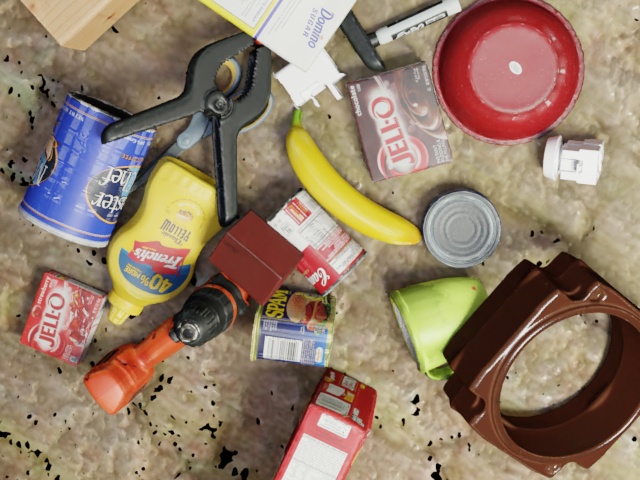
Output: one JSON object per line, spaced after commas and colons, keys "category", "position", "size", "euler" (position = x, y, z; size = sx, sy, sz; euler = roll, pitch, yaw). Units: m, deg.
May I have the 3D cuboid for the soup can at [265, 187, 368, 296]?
{"category": "soup can", "position": [-0.008, 0.001, 1.150], "size": [0.068, 0.068, 0.102], "euler": [-44, 91, 8]}

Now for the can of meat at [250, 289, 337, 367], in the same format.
{"category": "can of meat", "position": [-0.027, 0.093, 1.147], "size": [0.084, 0.102, 0.057], "euler": [8, 112, 1]}

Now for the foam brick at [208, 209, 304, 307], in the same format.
{"category": "foam brick", "position": [-0.066, 0.018, 1.117], "size": [0.078, 0.051, 0.053], "euler": [41, 132, 4]}

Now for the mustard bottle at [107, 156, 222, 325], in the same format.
{"category": "mustard bottle", "position": [-0.178, 0.010, 1.169], "size": [0.096, 0.058, 0.192], "euler": [29, 101, -22]}

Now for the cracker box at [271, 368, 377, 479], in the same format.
{"category": "cracker box", "position": [-0.015, 0.259, 1.136], "size": [0.072, 0.164, 0.214], "euler": [25, 98, 3]}

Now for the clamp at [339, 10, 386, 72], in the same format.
{"category": "clamp", "position": [0.020, -0.252, 1.122], "size": [0.171, 0.039, 0.120], "euler": [19, 92, 14]}

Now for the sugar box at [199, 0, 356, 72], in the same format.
{"category": "sugar box", "position": [-0.061, -0.256, 1.070], "size": [0.176, 0.048, 0.093], "euler": [33, 105, -17]}

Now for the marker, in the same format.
{"category": "marker", "position": [0.091, -0.229, 1.138], "size": [0.121, 0.020, 0.020], "euler": [-23, 95, 7]}

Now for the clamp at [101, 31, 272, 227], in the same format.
{"category": "clamp", "position": [-0.120, -0.140, 1.111], "size": [0.164, 0.036, 0.210], "euler": [29, 79, -23]}

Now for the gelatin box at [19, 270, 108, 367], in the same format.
{"category": "gelatin box", "position": [-0.289, 0.089, 1.204], "size": [0.073, 0.030, 0.089], "euler": [23, 98, 2]}

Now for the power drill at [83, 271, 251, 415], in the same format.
{"category": "power drill", "position": [-0.160, 0.108, 1.129], "size": [0.188, 0.184, 0.057], "euler": [-36, 93, 17]}

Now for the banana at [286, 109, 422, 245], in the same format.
{"category": "banana", "position": [0.027, -0.055, 1.143], "size": [0.198, 0.037, 0.069], "euler": [47, 61, -4]}

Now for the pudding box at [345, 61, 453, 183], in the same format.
{"category": "pudding box", "position": [0.085, -0.126, 1.141], "size": [0.090, 0.039, 0.113], "euler": [-15, 96, 7]}

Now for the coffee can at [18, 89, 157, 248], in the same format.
{"category": "coffee can", "position": [-0.249, -0.076, 1.143], "size": [0.103, 0.102, 0.140], "euler": [25, 98, 1]}

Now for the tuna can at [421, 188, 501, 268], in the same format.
{"category": "tuna can", "position": [0.152, -0.013, 1.152], "size": [0.086, 0.033, 0.086], "euler": [1, 97, 5]}

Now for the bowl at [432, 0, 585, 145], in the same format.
{"category": "bowl", "position": [0.200, -0.179, 1.117], "size": [0.162, 0.055, 0.162], "euler": [1, 97, 4]}

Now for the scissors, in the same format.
{"category": "scissors", "position": [-0.149, -0.130, 1.172], "size": [0.202, 0.016, 0.096], "euler": [-24, 93, 7]}

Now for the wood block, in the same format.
{"category": "wood block", "position": [-0.213, -0.302, 1.118], "size": [0.206, 0.091, 0.090], "euler": [-41, 93, 8]}
